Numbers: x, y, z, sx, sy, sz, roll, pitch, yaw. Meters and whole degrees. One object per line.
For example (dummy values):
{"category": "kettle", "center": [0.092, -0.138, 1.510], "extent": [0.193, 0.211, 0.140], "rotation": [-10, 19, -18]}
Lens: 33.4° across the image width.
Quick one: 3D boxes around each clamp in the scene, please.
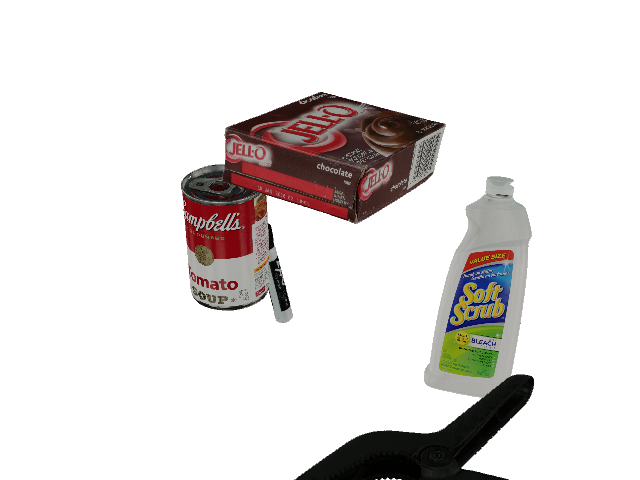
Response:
{"category": "clamp", "center": [0.080, 0.151, 0.718], "extent": [0.210, 0.036, 0.164], "rotation": [-5, 28, -4]}

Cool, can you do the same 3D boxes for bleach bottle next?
{"category": "bleach bottle", "center": [0.183, 0.051, 1.224], "extent": [0.103, 0.251, 0.068], "rotation": [9, 15, 16]}

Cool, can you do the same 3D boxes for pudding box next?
{"category": "pudding box", "center": [0.009, -0.052, 0.628], "extent": [0.090, 0.039, 0.113], "rotation": [19, 24, 24]}

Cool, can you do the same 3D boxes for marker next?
{"category": "marker", "center": [-0.048, 0.032, 1.086], "extent": [0.020, 0.121, 0.020], "rotation": [-8, 34, 5]}

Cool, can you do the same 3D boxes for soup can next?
{"category": "soup can", "center": [-0.077, -0.003, 0.874], "extent": [0.068, 0.102, 0.068], "rotation": [0, 30, 0]}
